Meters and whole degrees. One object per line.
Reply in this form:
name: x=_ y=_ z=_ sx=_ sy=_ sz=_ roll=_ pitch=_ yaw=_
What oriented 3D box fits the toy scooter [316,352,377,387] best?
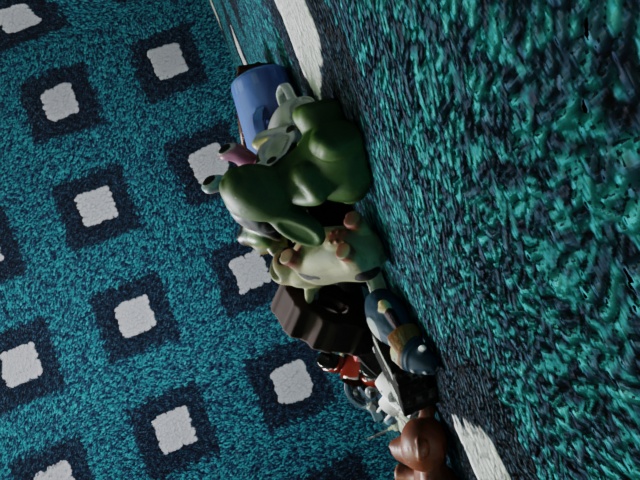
toy scooter: x=0.094 y=0.281 z=1.159 sx=0.135 sy=0.184 sz=0.075 roll=48 pitch=-132 yaw=-47

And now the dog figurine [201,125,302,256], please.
dog figurine: x=-0.064 y=-0.052 z=0.814 sx=0.219 sy=0.192 sz=0.108 roll=56 pitch=-149 yaw=-42

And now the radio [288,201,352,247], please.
radio: x=-0.002 y=-0.003 z=0.955 sx=0.131 sy=0.073 sz=0.229 roll=68 pitch=160 yaw=8

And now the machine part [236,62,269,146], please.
machine part: x=-0.134 y=-0.274 z=1.200 sx=0.201 sy=0.087 sz=0.201 roll=101 pitch=162 yaw=-83

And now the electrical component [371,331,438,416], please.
electrical component: x=0.123 y=0.187 z=0.794 sx=0.134 sy=0.058 sz=0.115 roll=72 pitch=177 yaw=-49

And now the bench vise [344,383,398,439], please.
bench vise: x=0.135 y=0.388 z=1.305 sx=0.240 sy=0.129 sz=0.223 roll=-16 pitch=-94 yaw=-86

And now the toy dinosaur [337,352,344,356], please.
toy dinosaur: x=0.003 y=0.059 z=1.188 sx=0.131 sy=0.192 sz=0.404 roll=24 pitch=-122 yaw=-74

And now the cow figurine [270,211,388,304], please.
cow figurine: x=0.006 y=0.029 z=0.761 sx=0.127 sy=0.195 sz=0.085 roll=39 pitch=-127 yaw=-39

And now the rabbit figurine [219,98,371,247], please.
rabbit figurine: x=-0.034 y=-0.073 z=0.653 sx=0.158 sy=0.170 sz=0.121 roll=73 pitch=174 yaw=-48

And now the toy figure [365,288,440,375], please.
toy figure: x=0.106 y=0.125 z=0.709 sx=0.064 sy=0.057 sz=0.155 roll=26 pitch=-161 yaw=-31

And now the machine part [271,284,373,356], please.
machine part: x=0.011 y=0.118 z=0.866 sx=0.179 sy=0.179 sz=0.056 roll=-120 pitch=50 yaw=-66

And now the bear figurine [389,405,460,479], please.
bear figurine: x=0.153 y=0.360 z=0.854 sx=0.195 sy=0.132 sz=0.120 roll=63 pitch=-153 yaw=-26

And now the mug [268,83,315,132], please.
mug: x=-0.035 y=-0.186 z=0.812 sx=0.107 sy=0.081 sz=0.109 roll=163 pitch=93 yaw=-76

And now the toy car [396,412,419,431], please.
toy car: x=0.160 y=0.311 z=0.981 sx=0.074 sy=0.056 sz=0.201 roll=-116 pitch=6 yaw=-49

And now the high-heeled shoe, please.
high-heeled shoe: x=0.080 y=0.150 z=1.047 sx=0.145 sy=0.086 sz=0.248 roll=81 pitch=171 yaw=-84
